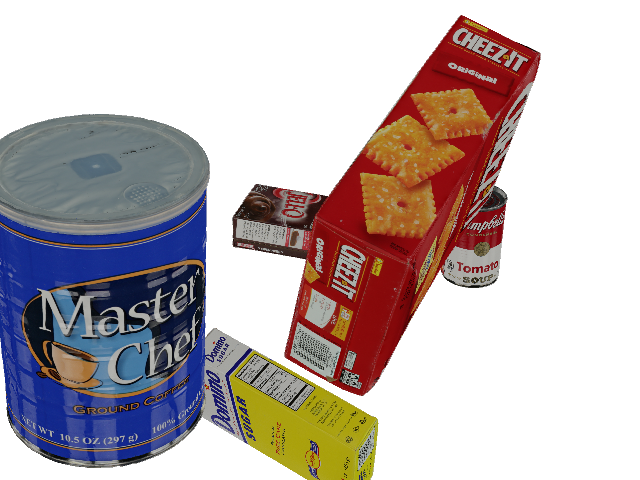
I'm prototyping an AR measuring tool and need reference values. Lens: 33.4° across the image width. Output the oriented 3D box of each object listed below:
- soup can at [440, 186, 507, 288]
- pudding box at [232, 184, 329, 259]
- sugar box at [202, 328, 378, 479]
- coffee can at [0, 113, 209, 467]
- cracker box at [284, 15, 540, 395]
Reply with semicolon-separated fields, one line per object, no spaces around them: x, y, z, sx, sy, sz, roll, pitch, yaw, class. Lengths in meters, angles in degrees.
0.172;-0.006;1.208;0.068;0.102;0.068;0;29;0;soup can
-0.040;-0.022;1.151;0.090;0.039;0.113;9;25;7;pudding box
-0.035;0.156;0.950;0.176;0.093;0.048;24;49;20;sugar box
-0.106;0.024;0.518;0.103;0.140;0.103;3;32;-2;coffee can
0.063;-0.022;0.721;0.072;0.213;0.164;28;-36;12;cracker box
